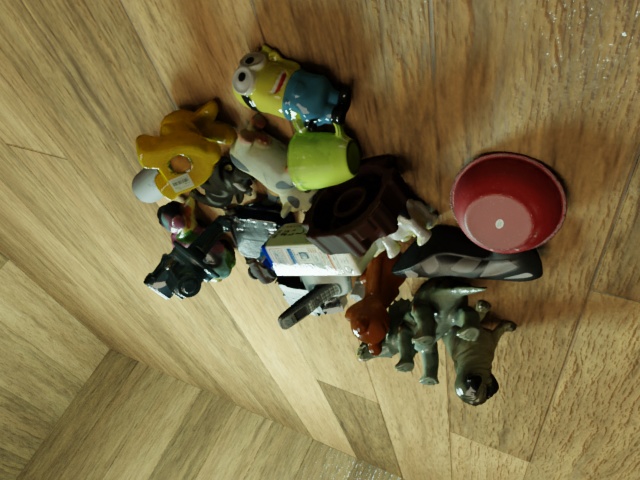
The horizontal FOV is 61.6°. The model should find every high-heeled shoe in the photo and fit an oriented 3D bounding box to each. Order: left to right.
[{"bbox_3d":[0.243,0.044,0.909,0.145,0.086,0.249,39,144,-14],"label":"high-heeled shoe"}]

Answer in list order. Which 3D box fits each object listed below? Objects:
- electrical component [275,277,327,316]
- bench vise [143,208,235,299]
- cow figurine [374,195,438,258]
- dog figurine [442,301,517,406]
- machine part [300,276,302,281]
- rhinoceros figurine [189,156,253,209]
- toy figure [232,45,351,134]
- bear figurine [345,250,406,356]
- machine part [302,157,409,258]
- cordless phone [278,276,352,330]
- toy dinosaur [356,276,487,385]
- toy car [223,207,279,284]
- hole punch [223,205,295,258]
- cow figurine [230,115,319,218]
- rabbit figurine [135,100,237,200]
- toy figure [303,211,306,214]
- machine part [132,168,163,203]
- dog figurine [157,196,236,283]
[{"bbox_3d":[-0.033,0.132,1.325,0.115,0.058,0.134,11,146,34],"label":"electrical component"},{"bbox_3d":[-0.269,0.030,1.165,0.128,0.240,0.224,41,172,-17],"label":"bench vise"},{"bbox_3d":[0.117,-0.024,0.933,0.098,0.068,0.167,43,145,-13],"label":"cow figurine"},{"bbox_3d":[0.284,0.234,1.067,0.121,0.190,0.172,32,153,-4],"label":"dog figurine"},{"bbox_3d":[-0.089,0.055,1.277,0.139,0.039,0.084,15,140,28],"label":"machine part"},{"bbox_3d":[-0.188,-0.112,1.061,0.112,0.073,0.190,38,150,-13],"label":"rhinoceros figurine"},{"bbox_3d":[-0.045,-0.208,0.776,0.180,0.082,0.089,21,148,11],"label":"toy figure"},{"bbox_3d":[0.093,0.113,1.040,0.132,0.196,0.120,4,146,39],"label":"bear figurine"},{"bbox_3d":[0.056,-0.052,0.845,0.179,0.179,0.056,-5,140,46],"label":"machine part"},{"bbox_3d":[-0.026,0.099,1.124,0.089,0.184,0.146,41,161,33],"label":"cordless phone"},{"bbox_3d":[0.213,0.144,1.041,0.131,0.192,0.404,15,136,-16],"label":"toy dinosaur"},{"bbox_3d":[-0.164,0.017,1.230,0.089,0.053,0.202,-3,122,49],"label":"toy car"},{"bbox_3d":[-0.113,-0.030,1.108,0.142,0.092,0.115,11,139,18],"label":"hole punch"},{"bbox_3d":[-0.071,-0.115,0.942,0.195,0.085,0.127,34,145,-14],"label":"cow figurine"},{"bbox_3d":[-0.237,-0.180,0.937,0.162,0.173,0.121,-30,129,6],"label":"rabbit figurine"},{"bbox_3d":[0.025,-0.044,0.991,0.064,0.058,0.154,35,151,-26],"label":"toy figure"},{"bbox_3d":[-0.345,-0.134,1.160,0.079,0.079,0.243,42,149,-22],"label":"machine part"},{"bbox_3d":[-0.295,-0.008,1.291,0.192,0.108,0.219,24,148,11],"label":"dog figurine"}]
